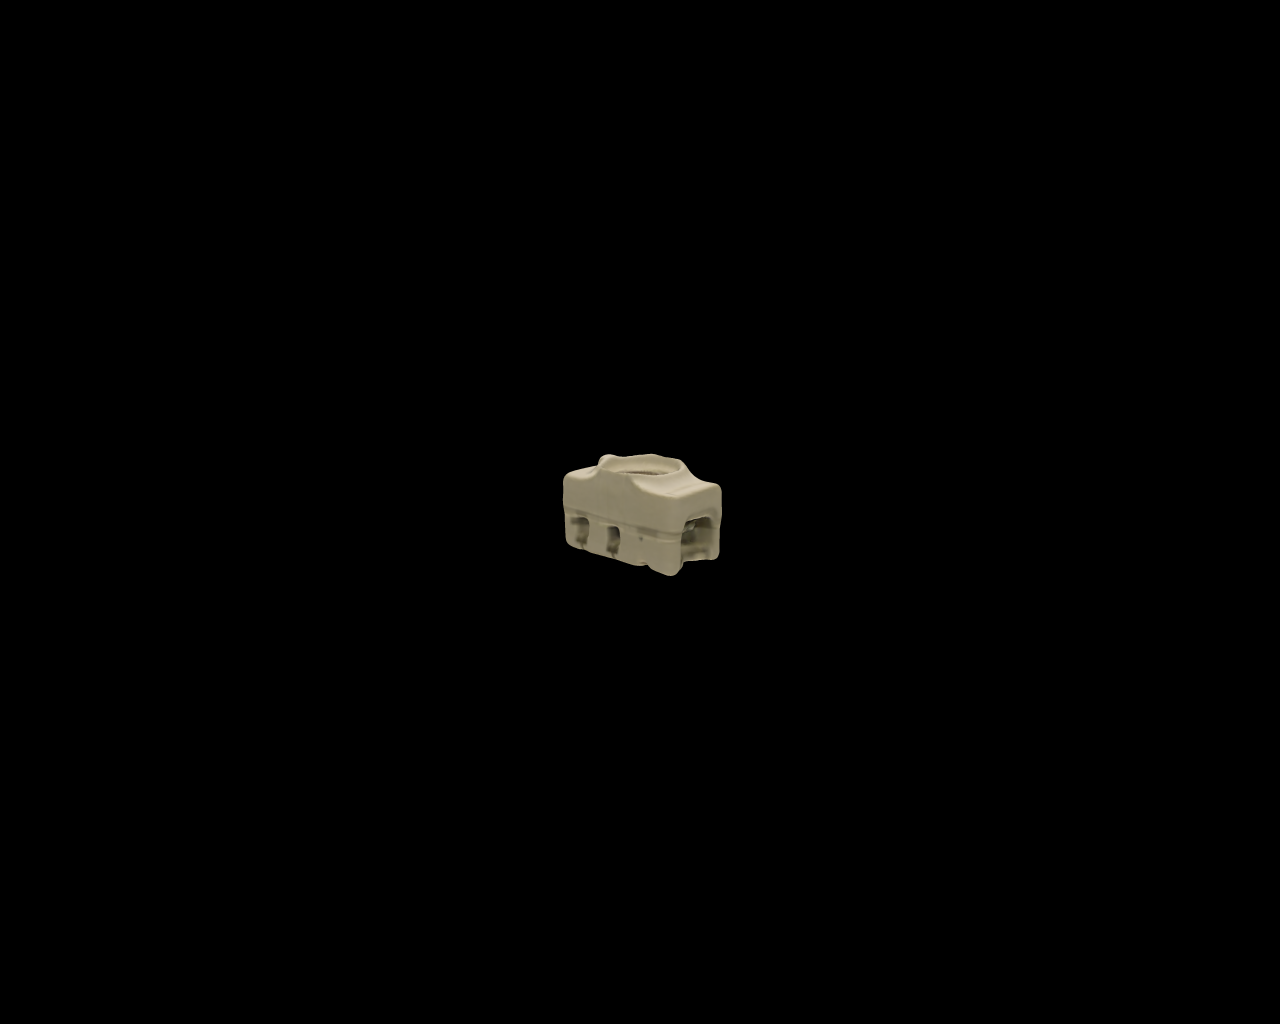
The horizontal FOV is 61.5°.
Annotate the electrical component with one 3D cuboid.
[{"bbox_3d":[0.001,-0.003,0.650,0.089,0.055,0.050,15,22,40],"label":"electrical component"}]
